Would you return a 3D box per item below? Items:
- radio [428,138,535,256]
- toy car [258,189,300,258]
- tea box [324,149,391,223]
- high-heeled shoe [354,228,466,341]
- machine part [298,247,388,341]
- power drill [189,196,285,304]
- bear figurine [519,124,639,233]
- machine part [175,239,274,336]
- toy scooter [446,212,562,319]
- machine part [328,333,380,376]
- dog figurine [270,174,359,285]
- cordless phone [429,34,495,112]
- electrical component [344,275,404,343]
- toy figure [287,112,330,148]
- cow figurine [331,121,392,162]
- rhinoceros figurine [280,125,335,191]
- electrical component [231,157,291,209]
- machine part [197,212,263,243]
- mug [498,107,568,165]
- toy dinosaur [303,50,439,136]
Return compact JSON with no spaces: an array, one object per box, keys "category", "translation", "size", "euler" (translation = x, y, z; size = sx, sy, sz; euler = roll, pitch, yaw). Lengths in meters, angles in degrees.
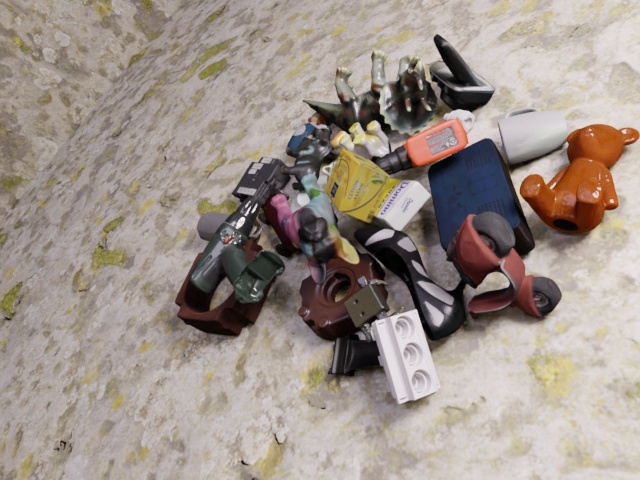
[{"category":"radio","translation":[0.266,-0.061,0.917],"size":[0.131,0.073,0.230],"euler":[-24,40,24]},{"category":"toy car","translation":[-0.081,-0.041,1.215],"size":[0.089,0.053,0.202],"euler":[-57,36,17]},{"category":"tea box","translation":[0.067,-0.107,1.024],"size":[0.170,0.068,0.098],"euler":[-120,52,-70]},{"category":"high-heeled shoe","translation":[0.133,0.070,0.897],"size":[0.249,0.086,0.145],"euler":[24,53,29]},{"category":"machine part","translation":[0.040,0.096,0.997],"size":[0.179,0.056,0.179],"euler":[-22,44,23]},{"category":"power drill","translation":[-0.157,0.023,1.077],"size":[0.232,0.085,0.208],"euler":[-51,45,-6]},{"category":"bear figurine","translation":[0.401,-0.113,0.816],"size":[0.120,0.131,0.196],"euler":[15,74,42]},{"category":"machine part","translation":[-0.206,0.102,1.176],"size":[0.202,0.087,0.201],"euler":[-4,55,40]},{"category":"toy scooter","translation":[0.251,0.053,0.799],"size":[0.135,0.184,0.075],"euler":[-39,1,41]},{"category":"machine part","translation":[0.077,0.191,0.902],"size":[0.139,0.039,0.084],"euler":[-10,47,36]},{"category":"dog figurine","translation":[-0.002,-0.003,1.003],"size":[0.108,0.191,0.219],"euler":[-28,51,-1]},{"category":"cordless phone","translation":[0.261,-0.351,1.085],"size":[0.089,0.184,0.147],"euler":[-40,41,14]},{"category":"electrical component","translation":[0.088,0.110,0.893],"size":[0.078,0.045,0.102],"euler":[-46,57,19]},{"category":"toy figure","translation":[-0.019,-0.278,1.358],"size":[0.064,0.057,0.154],"euler":[35,80,28]},{"category":"cow figurine","translation":[0.093,-0.204,1.186],"size":[0.068,0.098,0.167],"euler":[-49,24,-11]},{"category":"rhinoceros figurine","translation":[-0.021,-0.199,1.263],"size":[0.112,0.073,0.190],"euler":[-13,41,33]},{"category":"electrical component","translation":[-0.142,-0.147,1.351],"size":[0.115,0.058,0.134],"euler":[17,69,44]},{"category":"machine part","translation":[-0.221,-0.024,1.298],"size":[0.243,0.079,0.079],"euler":[10,65,45]},{"category":"mug","translation":[0.374,-0.191,0.945],"size":[0.107,0.080,0.109],"euler":[-11,46,19]},{"category":"toy dinosaur","translation":[0.112,-0.304,1.224],"size":[0.405,0.131,0.192],"euler":[-15,72,48]}]
